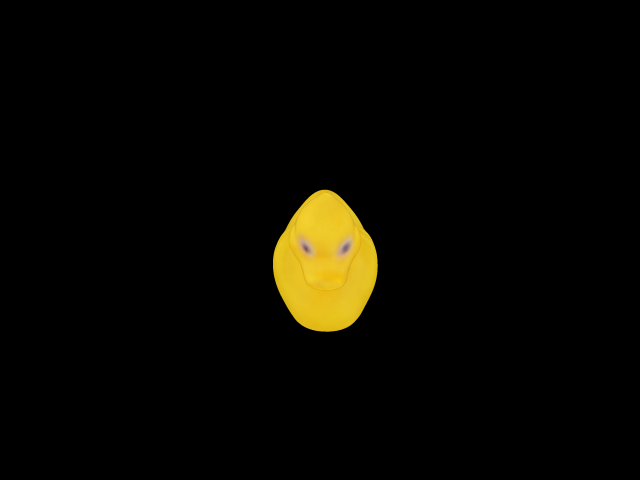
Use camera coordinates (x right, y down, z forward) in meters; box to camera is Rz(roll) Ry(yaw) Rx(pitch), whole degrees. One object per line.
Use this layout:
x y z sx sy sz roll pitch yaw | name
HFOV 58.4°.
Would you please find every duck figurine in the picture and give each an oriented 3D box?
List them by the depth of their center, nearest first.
0.004 0.001 0.400 0.077 0.086 0.104 0 58 0 | duck figurine
